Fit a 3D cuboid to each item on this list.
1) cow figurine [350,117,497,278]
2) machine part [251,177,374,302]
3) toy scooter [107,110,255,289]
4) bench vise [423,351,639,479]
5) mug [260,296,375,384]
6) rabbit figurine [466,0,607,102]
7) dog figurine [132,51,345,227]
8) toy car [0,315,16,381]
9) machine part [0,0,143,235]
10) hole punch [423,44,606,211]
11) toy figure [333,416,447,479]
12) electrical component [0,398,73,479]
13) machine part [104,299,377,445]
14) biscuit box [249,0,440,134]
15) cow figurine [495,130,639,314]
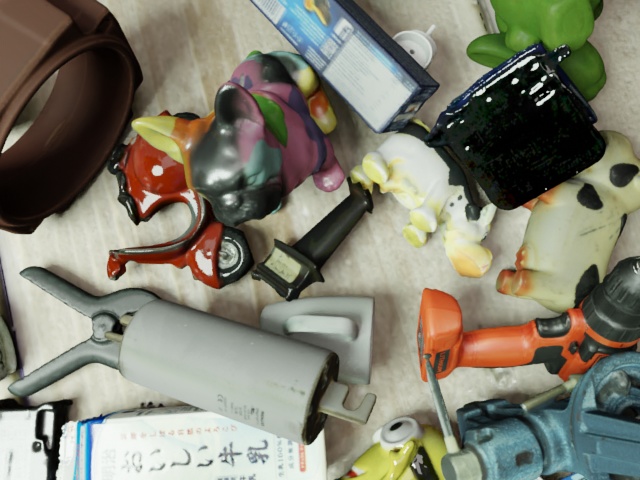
[{"bbox_3d":[0.120,-0.043,0.542,0.167,0.068,0.098,45,71,3],"label":"cow figurine"},{"bbox_3d":[-0.001,-0.002,0.523,0.139,0.084,0.039,-47,123,-15],"label":"machine part"},{"bbox_3d":[-0.153,-0.029,0.521,0.135,0.075,0.183,-20,86,-6],"label":"toy scooter"},{"bbox_3d":[0.215,0.148,0.400,0.224,0.240,0.129,3,77,-19],"label":"bench vise"},{"bbox_3d":[-0.005,0.089,0.494,0.107,0.109,0.081,1,77,9],"label":"mug"},{"bbox_3d":[0.227,-0.203,0.543,0.159,0.170,0.121,26,73,44],"label":"rabbit figurine"},{"bbox_3d":[-0.061,-0.101,0.454,0.109,0.219,0.191,-13,81,17],"label":"dog figurine"},{"bbox_3d":[-0.347,0.044,0.495,0.056,0.073,0.201,-26,83,-4],"label":"toy car"},{"bbox_3d":[-0.248,-0.110,0.463,0.087,0.201,0.201,32,80,0],"label":"machine part"},{"bbox_3d":[0.187,-0.109,0.500,0.115,0.142,0.092,50,38,-10],"label":"hole punch"},{"bbox_3d":[0.049,0.238,0.481,0.180,0.082,0.089,-44,106,-17],"label":"toy figure"},{"bbox_3d":[-0.272,0.205,0.485,0.075,0.047,0.119,3,78,-2],"label":"electrical component"},{"bbox_3d":[-0.075,0.106,0.444,0.243,0.079,0.079,14,79,18],"label":"machine part"},{"bbox_3d":[0.016,-0.190,0.502,0.203,0.063,0.059,49,122,10],"label":"biscuit box"},{"bbox_3d":[0.266,-0.019,0.535,0.127,0.085,0.195,20,83,-2],"label":"cow figurine"}]
